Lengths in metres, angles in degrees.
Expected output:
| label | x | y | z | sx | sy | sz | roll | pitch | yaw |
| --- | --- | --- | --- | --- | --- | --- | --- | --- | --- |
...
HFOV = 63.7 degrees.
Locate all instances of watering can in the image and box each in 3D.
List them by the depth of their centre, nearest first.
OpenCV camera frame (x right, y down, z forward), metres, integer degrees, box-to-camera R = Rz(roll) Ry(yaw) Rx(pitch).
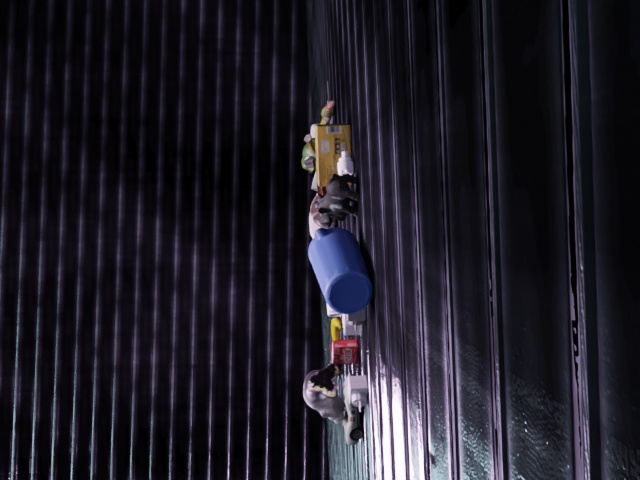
| label | x | y | z | sx | sy | sz | roll | pitch | yaw |
| --- | --- | --- | --- | --- | --- | --- | --- | --- | --- |
| watering can | 0.006 | -0.104 | 2.063 | 0.219 | 0.104 | 0.356 | 93 | 173 | -55 |

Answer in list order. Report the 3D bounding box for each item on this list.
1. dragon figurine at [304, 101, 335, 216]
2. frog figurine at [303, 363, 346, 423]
| label | x | y | z | sx | sy | sz | roll | pitch | yaw |
| --- | --- | --- | --- | --- | --- | --- | --- | --- | --- |
| dragon figurine | 0.027 | -0.299 | 1.881 | 0.247 | 0.122 | 0.402 | -62 | -24 | -61 |
| frog figurine | 0.013 | 0.458 | 1.494 | 0.140 | 0.123 | 0.156 | -121 | 22 | -54 |
